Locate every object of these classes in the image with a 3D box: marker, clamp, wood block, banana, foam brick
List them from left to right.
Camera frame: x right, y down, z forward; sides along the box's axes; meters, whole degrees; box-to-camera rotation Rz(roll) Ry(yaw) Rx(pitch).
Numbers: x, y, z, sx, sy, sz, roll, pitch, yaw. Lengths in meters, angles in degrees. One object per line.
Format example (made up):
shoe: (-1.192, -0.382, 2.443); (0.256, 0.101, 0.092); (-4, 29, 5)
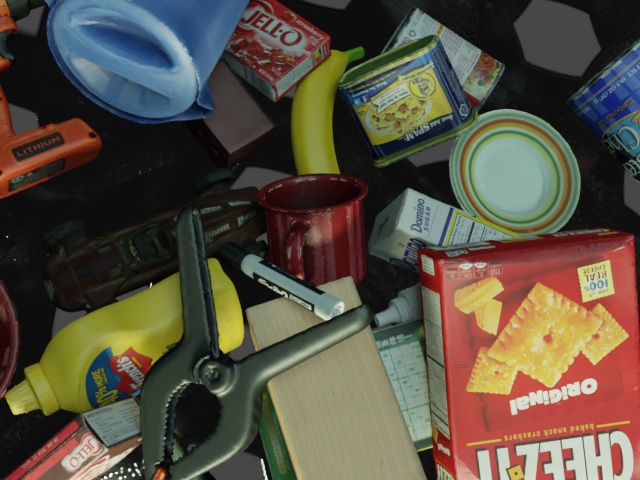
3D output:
foam brick: (-0.085, -0.108, 0.937); (0.051, 0.053, 0.078); (-37, 86, -20)
clamp: (-0.064, 0.097, 0.791); (0.165, 0.036, 0.210); (22, 92, 12)
marker: (-0.033, 0.031, 0.832); (0.121, 0.020, 0.020); (27, 67, 31)
banana: (0.007, -0.093, 0.965); (0.069, 0.037, 0.198); (7, 75, -12)
wood block: (0.016, 0.146, 0.838); (0.090, 0.090, 0.206); (-18, 69, -7)

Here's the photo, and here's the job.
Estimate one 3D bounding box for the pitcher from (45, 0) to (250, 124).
pitcher: (-0.123, -0.230, 0.894); (0.145, 0.149, 0.242); (12, 53, 17)

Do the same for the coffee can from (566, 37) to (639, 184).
coffee can: (0.319, -0.113, 1.014); (0.102, 0.103, 0.140); (-41, 88, -20)

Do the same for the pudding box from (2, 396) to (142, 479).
pudding box: (-0.180, 0.162, 0.798); (0.090, 0.113, 0.039); (-39, 84, 8)

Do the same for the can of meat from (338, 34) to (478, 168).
can of meat: (0.076, -0.124, 0.946); (0.102, 0.057, 0.084); (-22, 110, 20)

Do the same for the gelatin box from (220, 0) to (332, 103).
gelatin box: (-0.046, -0.175, 0.959); (0.089, 0.030, 0.073); (39, 70, 25)

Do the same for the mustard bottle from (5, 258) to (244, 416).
mustard bottle: (-0.156, 0.088, 0.847); (0.191, 0.096, 0.058); (-24, 57, -18)

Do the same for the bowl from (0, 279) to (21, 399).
bowl: (-0.315, 0.082, 0.828); (0.162, 0.055, 0.162); (3, 75, -13)

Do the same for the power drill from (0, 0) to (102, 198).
power drill: (-0.259, -0.143, 0.901); (0.184, 0.057, 0.188); (-27, 82, -19)

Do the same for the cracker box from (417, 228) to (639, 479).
cracker box: (0.173, 0.105, 0.865); (0.164, 0.072, 0.214); (-6, 96, -8)

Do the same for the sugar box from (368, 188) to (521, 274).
sugar box: (0.136, 0.016, 0.940); (0.176, 0.093, 0.048); (20, 72, -8)

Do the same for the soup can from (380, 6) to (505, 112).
soup can: (0.110, -0.162, 0.992); (0.102, 0.069, 0.068); (32, 71, -4)

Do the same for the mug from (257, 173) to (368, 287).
mug: (-0.006, 0.001, 0.886); (0.093, 0.117, 0.081); (0, 112, 12)
